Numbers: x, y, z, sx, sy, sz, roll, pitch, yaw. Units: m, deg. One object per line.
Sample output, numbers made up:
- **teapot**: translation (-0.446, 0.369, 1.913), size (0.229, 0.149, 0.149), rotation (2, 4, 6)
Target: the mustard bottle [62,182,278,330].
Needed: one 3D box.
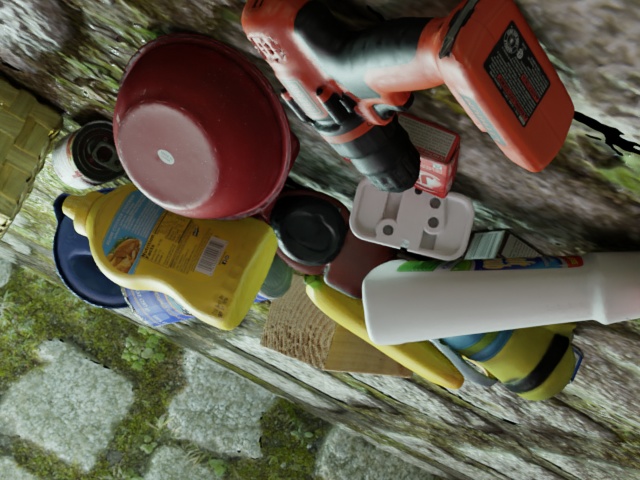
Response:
- **mustard bottle**: translation (-0.140, 0.001, 0.924), size (0.192, 0.096, 0.058), rotation (21, 166, 16)

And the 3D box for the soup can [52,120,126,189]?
- **soup can**: translation (-0.255, -0.093, 1.188), size (0.068, 0.068, 0.102), rotation (31, 165, -22)

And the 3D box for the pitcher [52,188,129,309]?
- **pitcher**: translation (-0.225, 0.004, 1.269), size (0.145, 0.149, 0.243), rotation (-6, -173, -4)

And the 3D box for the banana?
- **banana**: translation (0.057, 0.090, 1.072), size (0.197, 0.037, 0.069), rotation (33, -171, -12)

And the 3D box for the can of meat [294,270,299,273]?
- **can of meat**: translation (-0.055, 0.036, 1.336), size (0.084, 0.057, 0.102), rotation (15, 162, 44)

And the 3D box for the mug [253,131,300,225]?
- **mug**: translation (-0.077, -0.072, 0.928), size (0.117, 0.081, 0.093), rotation (34, 164, -31)

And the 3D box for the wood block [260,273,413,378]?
- **wood block**: translation (0.034, 0.099, 1.229), size (0.091, 0.090, 0.205), rotation (16, 180, 33)

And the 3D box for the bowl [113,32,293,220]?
- **bowl**: translation (-0.105, -0.076, 0.834), size (0.162, 0.055, 0.162), rotation (14, 123, 22)

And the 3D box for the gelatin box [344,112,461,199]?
- **gelatin box**: translation (0.060, -0.069, 0.806), size (0.089, 0.030, 0.073), rotation (23, 166, 11)

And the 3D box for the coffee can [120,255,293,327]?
- **coffee can**: translation (-0.111, 0.021, 1.039), size (0.140, 0.103, 0.102), rotation (-15, 146, 26)

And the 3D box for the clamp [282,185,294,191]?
- **clamp**: translation (-0.087, -0.070, 1.047), size (0.171, 0.039, 0.120), rotation (15, 158, 13)

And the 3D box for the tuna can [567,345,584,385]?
- **tuna can**: translation (0.247, 0.129, 1.190), size (0.086, 0.033, 0.086), rotation (24, 166, 6)

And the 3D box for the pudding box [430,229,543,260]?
- **pudding box**: translation (0.163, 0.030, 0.971), size (0.090, 0.039, 0.114), rotation (31, 167, -20)

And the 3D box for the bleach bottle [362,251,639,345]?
- **bleach bottle**: translation (0.166, 0.041, 0.853), size (0.251, 0.068, 0.102), rotation (-6, -176, 24)

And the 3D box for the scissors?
- **scissors**: translation (0.111, 0.099, 1.113), size (0.201, 0.016, 0.096), rotation (22, -154, -25)

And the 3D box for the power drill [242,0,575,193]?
- **power drill**: translation (0.058, -0.086, 0.660), size (0.188, 0.057, 0.184), rotation (9, 151, 46)
